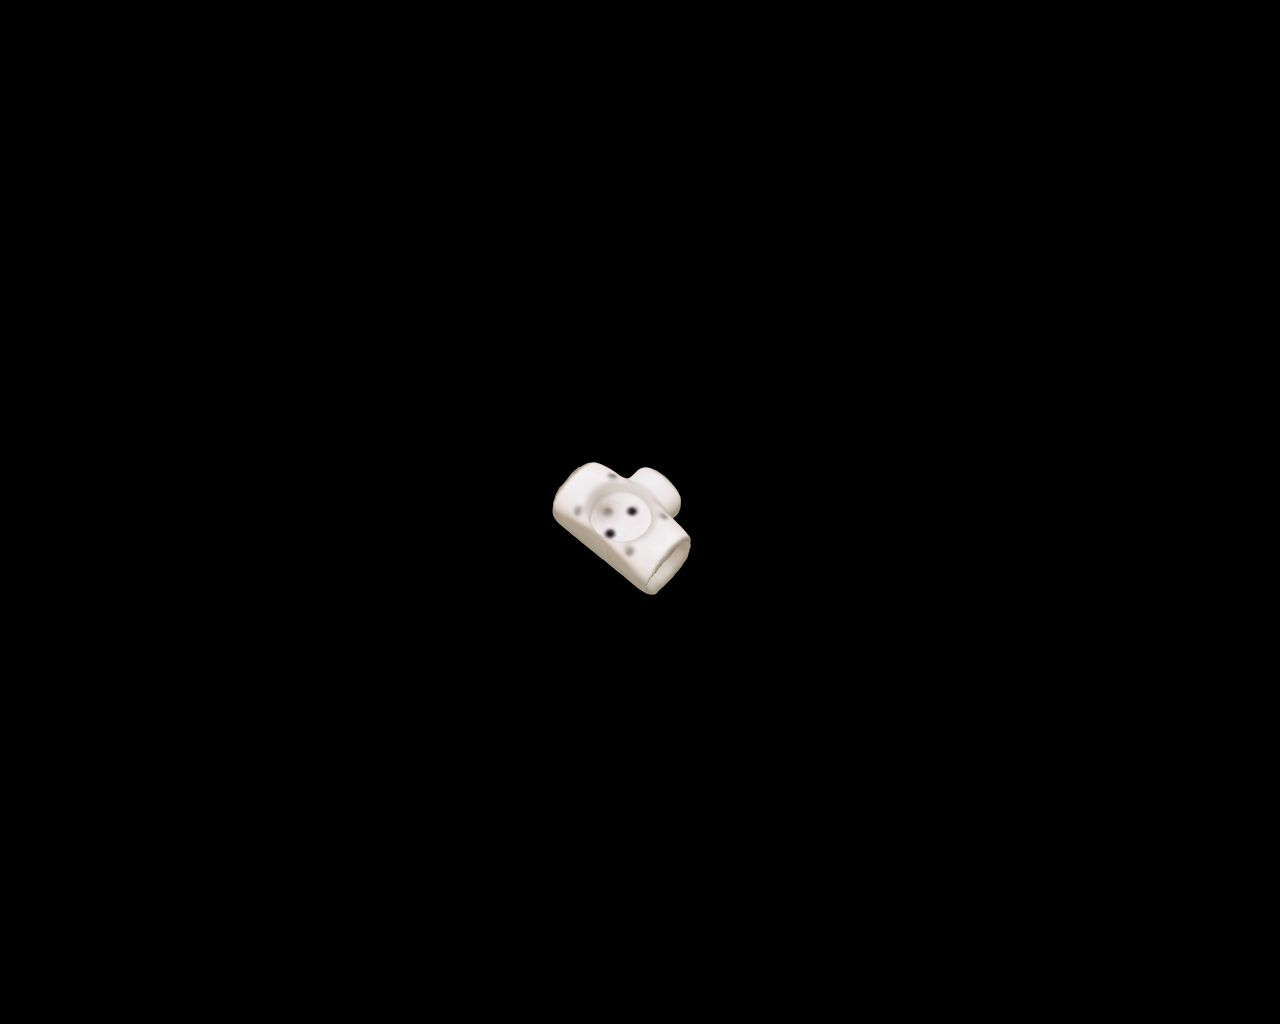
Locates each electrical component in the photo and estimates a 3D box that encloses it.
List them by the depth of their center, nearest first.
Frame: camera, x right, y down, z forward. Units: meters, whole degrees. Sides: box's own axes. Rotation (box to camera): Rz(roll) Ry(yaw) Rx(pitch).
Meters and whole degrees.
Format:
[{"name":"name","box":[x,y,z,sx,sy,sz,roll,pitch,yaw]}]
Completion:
[{"name":"electrical component","box":[0.001,-0.003,0.650,0.077,0.079,0.044,38,-21,18]}]
